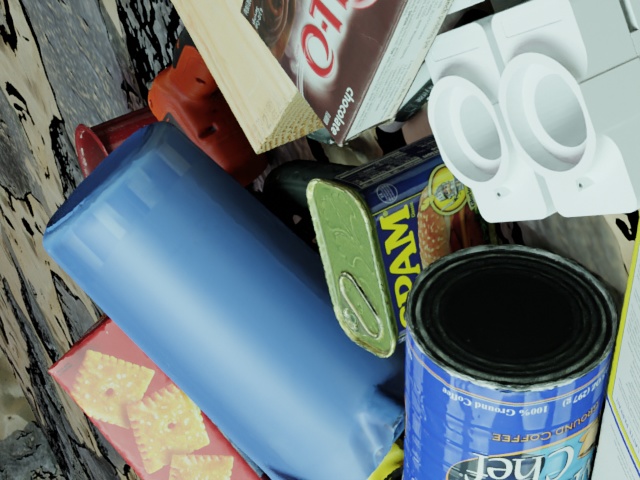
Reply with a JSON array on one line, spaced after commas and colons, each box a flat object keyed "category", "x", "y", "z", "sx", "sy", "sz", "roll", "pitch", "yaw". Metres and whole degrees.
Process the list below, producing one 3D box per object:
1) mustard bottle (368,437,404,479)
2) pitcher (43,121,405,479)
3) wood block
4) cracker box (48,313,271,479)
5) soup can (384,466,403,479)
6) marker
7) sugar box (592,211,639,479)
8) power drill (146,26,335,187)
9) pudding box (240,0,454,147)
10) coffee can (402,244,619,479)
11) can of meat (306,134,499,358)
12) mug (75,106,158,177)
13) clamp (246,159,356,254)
[{"category": "mustard bottle", "x": 0.002, "y": 0.137, "z": 0.837, "sx": 0.192, "sy": 0.058, "sz": 0.096, "roll": 42, "pitch": 161, "yaw": 41}, {"category": "pitcher", "x": -0.056, "y": 0.045, "z": 0.680, "sx": 0.149, "sy": 0.145, "sz": 0.242, "roll": -37, "pitch": 108, "yaw": 26}, {"category": "wood block", "x": -0.036, "y": -0.166, "z": 0.595, "sx": 0.206, "sy": 0.090, "sz": 0.090, "roll": 61, "pitch": 154, "yaw": 9}, {"category": "cracker box", "x": -0.089, "y": 0.138, "z": 0.773, "sx": 0.213, "sy": 0.072, "sz": 0.164, "roll": 52, "pitch": -177, "yaw": -6}, {"category": "soup can", "x": 0.084, "y": 0.211, "z": 0.735, "sx": 0.069, "sy": 0.068, "sz": 0.102, "roll": 21, "pitch": 131, "yaw": 57}, {"category": "marker", "x": 0.059, "y": -0.088, "z": 0.564, "sx": 0.020, "sy": 0.020, "sz": 0.121, "roll": 62, "pitch": 155, "yaw": 6}, {"category": "sugar box", "x": 0.160, "y": 0.080, "z": 0.457, "sx": 0.093, "sy": 0.048, "sz": 0.176, "roll": -102, "pitch": 4, "yaw": -50}, {"category": "power drill", "x": -0.053, "y": -0.107, "z": 0.727, "sx": 0.184, "sy": 0.057, "sz": 0.188, "roll": 55, "pitch": 152, "yaw": 12}, {"category": "pudding box", "x": 0.011, "y": -0.110, "z": 0.465, "sx": 0.090, "sy": 0.039, "sz": 0.114, "roll": 56, "pitch": 153, "yaw": 19}, {"category": "coffee can", "x": 0.094, "y": 0.088, "z": 0.557, "sx": 0.103, "sy": 0.102, "sz": 0.140, "roll": 42, "pitch": 146, "yaw": 41}, {"category": "can of meat", "x": 0.049, "y": 0.000, "z": 0.588, "sx": 0.058, "sy": 0.083, "sz": 0.102, "roll": 24, "pitch": 133, "yaw": 55}, {"category": "mug", "x": -0.153, "y": -0.060, "z": 0.935, "sx": 0.093, "sy": 0.081, "sz": 0.117, "roll": 7, "pitch": 119, "yaw": 62}, {"category": "clamp", "x": -0.005, "y": 0.001, "z": 0.725, "sx": 0.164, "sy": 0.036, "sz": 0.210, "roll": 45, "pitch": 150, "yaw": -19}]
